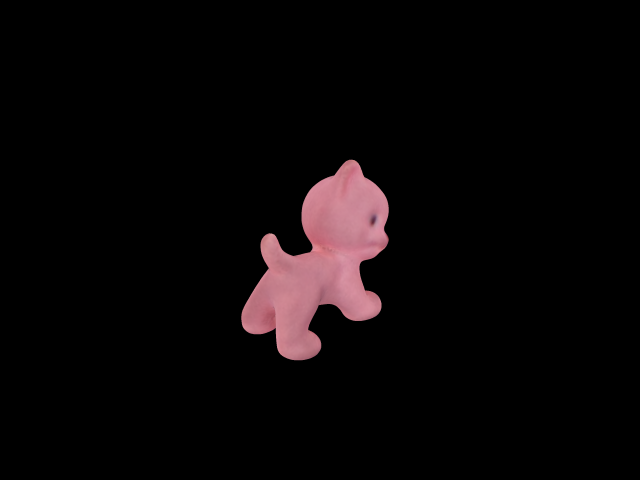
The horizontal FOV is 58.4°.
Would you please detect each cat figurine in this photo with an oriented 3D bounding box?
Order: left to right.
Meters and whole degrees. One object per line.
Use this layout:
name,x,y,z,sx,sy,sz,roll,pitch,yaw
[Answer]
cat figurine,0.004,0.001,0.400,0.067,0.118,0.128,20,32,36
